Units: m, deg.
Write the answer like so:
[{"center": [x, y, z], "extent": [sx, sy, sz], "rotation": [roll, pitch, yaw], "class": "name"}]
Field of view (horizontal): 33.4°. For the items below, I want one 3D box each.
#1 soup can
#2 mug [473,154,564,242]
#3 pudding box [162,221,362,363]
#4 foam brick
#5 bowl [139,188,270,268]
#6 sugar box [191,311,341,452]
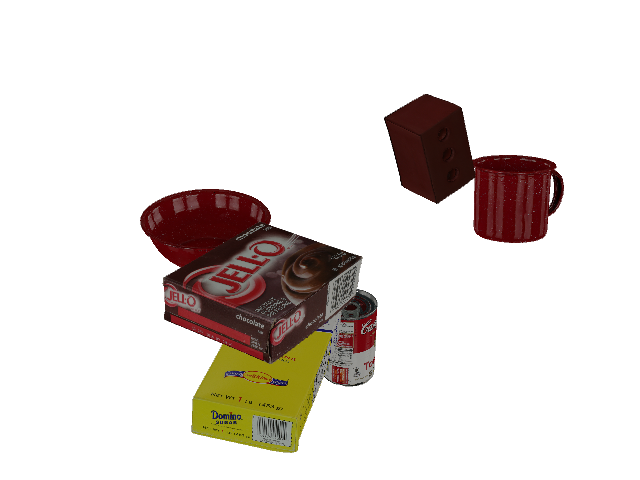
[{"center": [0.034, 0.119, 1.307], "extent": [0.068, 0.102, 0.068], "rotation": [0, 29, 0], "class": "soup can"}, {"center": [0.222, -0.048, 1.188], "extent": [0.117, 0.081, 0.093], "rotation": [-10, 19, -29], "class": "mug"}, {"center": [-0.038, 0.032, 0.726], "extent": [0.090, 0.039, 0.113], "rotation": [20, 29, 27], "class": "pudding box"}, {"center": [0.101, -0.085, 0.974], "extent": [0.053, 0.078, 0.051], "rotation": [-34, 37, -21], "class": "foam brick"}, {"center": [-0.143, -0.006, 1.333], "extent": [0.162, 0.055, 0.162], "rotation": [1, 29, -1], "class": "bowl"}, {"center": [-0.044, 0.112, 0.956], "extent": [0.093, 0.048, 0.176], "rotation": [10, 32, 8], "class": "sugar box"}]
